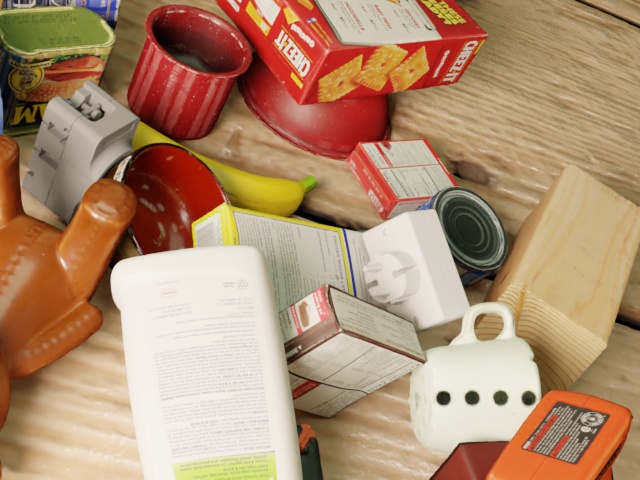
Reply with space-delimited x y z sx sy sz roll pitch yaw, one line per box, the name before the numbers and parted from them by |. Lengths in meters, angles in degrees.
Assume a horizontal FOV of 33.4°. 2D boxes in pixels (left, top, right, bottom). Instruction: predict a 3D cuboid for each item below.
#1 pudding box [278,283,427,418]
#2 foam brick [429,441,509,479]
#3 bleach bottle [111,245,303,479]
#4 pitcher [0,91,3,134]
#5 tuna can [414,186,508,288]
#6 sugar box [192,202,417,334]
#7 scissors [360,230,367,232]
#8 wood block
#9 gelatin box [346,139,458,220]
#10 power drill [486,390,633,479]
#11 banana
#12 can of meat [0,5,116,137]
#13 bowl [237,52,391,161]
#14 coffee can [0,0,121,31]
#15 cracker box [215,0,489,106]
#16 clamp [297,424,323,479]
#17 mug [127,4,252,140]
pudding box | 0.005 0.077 0.717 0.113 0.090 0.039 25 37 -52
foam brick | 0.105 0.177 0.715 0.052 0.078 0.051 3 45 -30
bleach bottle | -0.062 0.127 0.610 0.102 0.068 0.251 -8 61 -2
pitcher | -0.341 -0.088 0.675 0.242 0.145 0.149 -22 55 -41
tuna can | 0.122 -0.003 0.933 0.086 0.034 0.086 18 54 -27
sugar box | -0.008 0.035 0.778 0.175 0.048 0.093 13 60 -43
scissors | -0.006 0.001 0.880 0.201 0.016 0.096 28 38 -4
wood block | 0.206 0.033 0.918 0.090 0.091 0.205 33 40 4
gelatin box | 0.078 -0.056 0.980 0.089 0.030 0.073 -7 54 -37
power drill | 0.144 0.201 0.645 0.057 0.187 0.184 11 35 33
banana | -0.095 -0.056 0.872 0.197 0.037 0.069 20 24 -15
can of meat | -0.218 -0.134 0.837 0.101 0.084 0.057 -15 58 -41
bowl | 0.005 -0.150 1.015 0.162 0.055 0.162 17 41 -16
coffee can | -0.250 -0.205 0.876 0.140 0.103 0.103 -15 57 -41
cracker box | 0.026 -0.210 0.989 0.213 0.072 0.164 -14 57 -42
clamp | -0.061 0.185 0.637 0.164 0.036 0.209 29 43 -3
mug | -0.117 -0.148 0.915 0.093 0.082 0.117 7 45 -25
